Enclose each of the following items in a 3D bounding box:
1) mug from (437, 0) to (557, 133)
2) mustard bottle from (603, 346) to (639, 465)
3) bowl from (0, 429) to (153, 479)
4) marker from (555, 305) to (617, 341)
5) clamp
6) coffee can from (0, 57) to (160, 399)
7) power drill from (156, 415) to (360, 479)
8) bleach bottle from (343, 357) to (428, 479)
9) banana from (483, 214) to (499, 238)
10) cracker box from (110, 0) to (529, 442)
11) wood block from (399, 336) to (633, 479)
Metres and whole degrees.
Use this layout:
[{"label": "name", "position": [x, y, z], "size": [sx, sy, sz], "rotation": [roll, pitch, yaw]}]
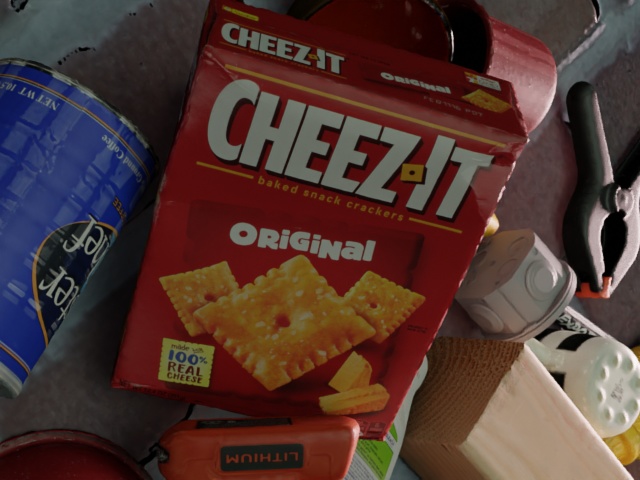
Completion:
[{"label": "mug", "position": [0.108, -0.125, 0.757], "size": [0.081, 0.093, 0.117], "rotation": [12, 44, -40]}, {"label": "mustard bottle", "position": [0.284, 0.128, 0.882], "size": [0.191, 0.058, 0.096], "rotation": [-32, 108, -33]}, {"label": "bowl", "position": [-0.139, 0.186, 0.578], "size": [0.161, 0.055, 0.162], "rotation": [2, 86, -36]}, {"label": "marker", "position": [0.195, 0.062, 0.845], "size": [0.121, 0.020, 0.020], "rotation": [34, 69, -30]}, {"label": "clamp", "position": [0.241, -0.036, 0.871], "size": [0.120, 0.039, 0.171], "rotation": [6, 89, -30]}, {"label": "coffee can", "position": [-0.160, -0.006, 0.541], "size": [0.102, 0.103, 0.140], "rotation": [41, 66, -27]}, {"label": "power drill", "position": [-0.016, 0.188, 0.556], "size": [0.184, 0.057, 0.187], "rotation": [0, 86, -7]}, {"label": "bleach bottle", "position": [0.009, 0.146, 0.680], "size": [0.250, 0.068, 0.102], "rotation": [-58, 136, -28]}, {"label": "banana", "position": [0.049, -0.003, 0.735], "size": [0.197, 0.037, 0.069], "rotation": [-26, 122, -32]}, {"label": "cracker box", "position": [-0.008, 0.000, 0.567], "size": [0.164, 0.072, 0.214], "rotation": [14, 123, -10]}, {"label": "wood block", "position": [0.148, 0.171, 0.762], "size": [0.206, 0.091, 0.090], "rotation": [50, 63, -24]}]
